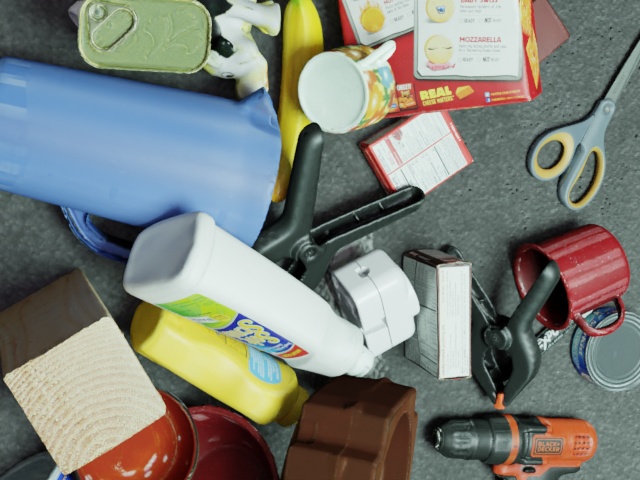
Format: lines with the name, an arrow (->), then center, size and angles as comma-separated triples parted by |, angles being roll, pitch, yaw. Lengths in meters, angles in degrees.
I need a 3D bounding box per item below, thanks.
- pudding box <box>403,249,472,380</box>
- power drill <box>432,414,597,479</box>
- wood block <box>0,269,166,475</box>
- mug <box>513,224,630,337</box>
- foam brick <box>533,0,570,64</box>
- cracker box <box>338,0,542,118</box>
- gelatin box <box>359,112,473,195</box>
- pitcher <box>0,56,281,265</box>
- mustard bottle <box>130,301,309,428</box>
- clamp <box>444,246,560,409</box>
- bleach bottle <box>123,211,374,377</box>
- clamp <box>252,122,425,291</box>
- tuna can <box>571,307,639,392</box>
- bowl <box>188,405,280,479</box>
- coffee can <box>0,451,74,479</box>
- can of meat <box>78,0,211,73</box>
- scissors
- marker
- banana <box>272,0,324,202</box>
pudding box -> 0.113, 0.070, 1.027 | 0.039, 0.090, 0.113 | -6, 99, -16
power drill -> 0.193, 0.271, 1.100 | 0.184, 0.057, 0.188 | 4, 97, -18
wood block -> -0.200, 0.098, 0.868 | 0.090, 0.206, 0.091 | -31, 106, -12
mug -> 0.259, 0.043, 1.064 | 0.081, 0.093, 0.117 | -21, 63, -19
foam brick -> 0.190, -0.197, 1.019 | 0.053, 0.078, 0.051 | -40, 106, -9
cracker box -> 0.102, -0.223, 0.952 | 0.164, 0.072, 0.214 | -4, 102, 22
gelatin box -> 0.093, -0.084, 1.030 | 0.089, 0.030, 0.073 | -34, 108, -9
pitcher -> -0.164, -0.065, 0.905 | 0.242, 0.145, 0.149 | 12, 72, -16
mustard bottle -> -0.079, 0.117, 0.968 | 0.191, 0.096, 0.058 | 35, 97, -21
clamp -> 0.188, 0.086, 1.050 | 0.039, 0.120, 0.171 | -31, 113, -44
bleach bottle -> -0.041, 0.062, 0.918 | 0.250, 0.103, 0.068 | 31, 61, -36
clamp -> -0.006, 0.001, 0.981 | 0.164, 0.036, 0.210 | 19, 115, -40
tuna can -> 0.309, 0.114, 1.127 | 0.086, 0.034, 0.086 | -3, 99, -18
bowl -> -0.097, 0.233, 0.977 | 0.055, 0.162, 0.162 | 22, 91, -64
coffee can -> -0.231, 0.272, 0.939 | 0.102, 0.103, 0.140 | -36, 107, -10
can of meat -> -0.138, -0.166, 0.861 | 0.102, 0.084, 0.057 | 2, 100, -5
scissors -> 0.272, -0.132, 1.088 | 0.096, 0.016, 0.202 | 15, 93, -19
marker -> 0.233, 0.105, 1.109 | 0.121, 0.020, 0.020 | -40, 108, -8
banana -> -0.024, -0.135, 0.969 | 0.069, 0.037, 0.198 | -18, 115, -58
